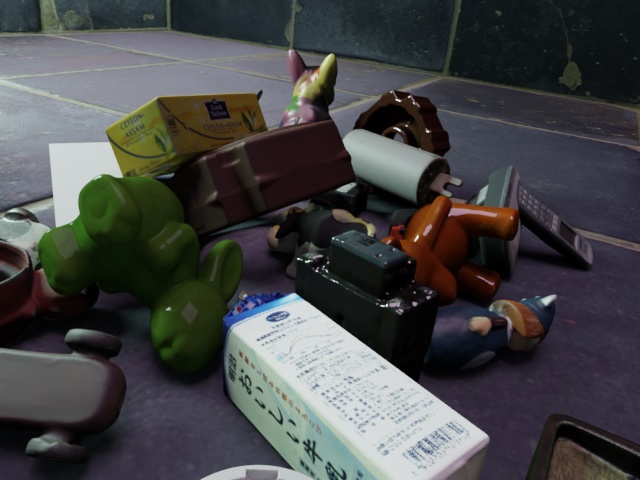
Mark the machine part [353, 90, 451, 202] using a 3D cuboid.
[{"bbox_3d":[0.131,-0.153,0.884,0.056,0.179,0.180,-10,29,-39],"label":"machine part"}]

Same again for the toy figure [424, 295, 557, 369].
[{"bbox_3d":[0.164,0.086,0.515,0.154,0.057,0.064,-6,6,-18],"label":"toy figure"}]

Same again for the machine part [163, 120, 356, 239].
[{"bbox_3d":[-0.076,-0.071,0.652,0.201,0.087,0.201,-22,4,-38],"label":"machine part"}]

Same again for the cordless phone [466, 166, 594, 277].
[{"bbox_3d":[0.282,0.002,0.709,0.184,0.088,0.146,34,45,-4],"label":"cordless phone"}]

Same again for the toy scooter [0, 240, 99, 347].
[{"bbox_3d":[-0.305,0.049,0.472,0.184,0.075,0.135,14,27,5],"label":"toy scooter"}]

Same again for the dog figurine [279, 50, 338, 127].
[{"bbox_3d":[-0.028,-0.196,0.887,0.109,0.219,0.191,11,25,19],"label":"dog figurine"}]

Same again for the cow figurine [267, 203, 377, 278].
[{"bbox_3d":[-0.003,-0.002,0.620,0.068,0.098,0.168,-25,39,-38],"label":"cow figurine"}]

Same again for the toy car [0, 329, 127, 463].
[{"bbox_3d":[-0.237,0.101,0.376,0.202,0.053,0.089,5,64,1],"label":"toy car"}]

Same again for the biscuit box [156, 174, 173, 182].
[{"bbox_3d":[-0.222,-0.071,0.760,0.203,0.059,0.063,-1,27,-17],"label":"biscuit box"}]

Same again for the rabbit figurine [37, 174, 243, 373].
[{"bbox_3d":[-0.142,0.041,0.486,0.170,0.121,0.159,55,18,10],"label":"rabbit figurine"}]

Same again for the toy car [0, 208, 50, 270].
[{"bbox_3d":[-0.393,-0.001,0.579,0.202,0.056,0.073,5,31,1],"label":"toy car"}]

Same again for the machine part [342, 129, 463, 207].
[{"bbox_3d":[0.108,-0.112,0.817,0.079,0.079,0.244,-16,33,-39],"label":"machine part"}]

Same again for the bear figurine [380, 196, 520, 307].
[{"bbox_3d":[0.121,0.027,0.552,0.132,0.120,0.196,17,24,17],"label":"bear figurine"}]

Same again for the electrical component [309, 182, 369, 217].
[{"bbox_3d":[0.023,-0.056,0.798,0.075,0.047,0.119,13,26,15],"label":"electrical component"}]

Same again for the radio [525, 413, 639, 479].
[{"bbox_3d":[0.152,0.198,0.257,0.131,0.073,0.229,18,29,24],"label":"radio"}]

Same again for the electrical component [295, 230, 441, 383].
[{"bbox_3d":[0.034,0.062,0.450,0.115,0.134,0.058,24,30,37],"label":"electrical component"}]

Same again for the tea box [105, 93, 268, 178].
[{"bbox_3d":[-0.149,-0.125,0.637,0.098,0.068,0.169,-17,7,32],"label":"tea box"}]
